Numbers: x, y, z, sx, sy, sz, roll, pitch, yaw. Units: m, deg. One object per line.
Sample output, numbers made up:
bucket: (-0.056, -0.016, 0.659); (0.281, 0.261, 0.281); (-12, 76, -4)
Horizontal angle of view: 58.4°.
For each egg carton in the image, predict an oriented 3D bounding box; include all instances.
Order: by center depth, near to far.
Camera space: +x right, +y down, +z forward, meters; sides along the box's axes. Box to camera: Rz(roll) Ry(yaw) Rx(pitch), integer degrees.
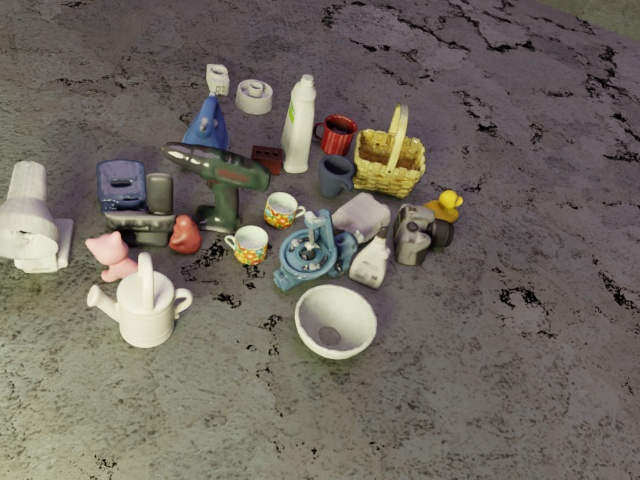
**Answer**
egg carton: (0.099, -0.049, 1.378); (0.107, 0.069, 0.151); (37, 49, 18)

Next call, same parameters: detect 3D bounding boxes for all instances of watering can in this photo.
watering can: (-0.321, 0.105, 1.032); (0.173, 0.194, 0.100); (-22, 57, -31)

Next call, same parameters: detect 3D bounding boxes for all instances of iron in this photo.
iron: (-0.284, -0.298, 1.450); (0.119, 0.141, 0.258); (8, 47, -8)

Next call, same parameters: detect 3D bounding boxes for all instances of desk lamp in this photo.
desk lamp: (-0.543, -0.029, 1.079); (0.118, 0.213, 0.203); (0, 48, -15)

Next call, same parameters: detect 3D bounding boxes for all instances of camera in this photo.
camera: (0.252, -0.018, 1.371); (0.137, 0.101, 0.143); (10, 46, -6)

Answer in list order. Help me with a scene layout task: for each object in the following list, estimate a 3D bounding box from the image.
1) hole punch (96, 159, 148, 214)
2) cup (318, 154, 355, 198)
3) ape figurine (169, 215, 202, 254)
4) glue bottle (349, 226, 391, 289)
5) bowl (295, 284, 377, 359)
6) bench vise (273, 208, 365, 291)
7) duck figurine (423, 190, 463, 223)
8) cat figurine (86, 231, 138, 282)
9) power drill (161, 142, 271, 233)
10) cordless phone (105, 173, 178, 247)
hole punch: (-0.439, -0.118, 1.276); (0.109, 0.091, 0.101); (-5, 50, -19)
cup: (0.042, -0.144, 1.432); (0.092, 0.095, 0.117); (-19, 56, -30)
ape figurine: (-0.289, -0.018, 1.225); (0.076, 0.092, 0.078); (37, 49, 19)
glue bottle: (0.118, 0.033, 1.236); (0.078, 0.173, 0.037); (24, 46, 7)
bowl: (0.026, 0.175, 1.147); (0.167, 0.075, 0.167); (8, 47, -8)
bench vise: (0.002, -0.003, 1.204); (0.121, 0.220, 0.208); (37, 49, 19)
duck figurine: (0.316, -0.090, 1.465); (0.105, 0.086, 0.077); (-1, 49, -16)
cat figurine: (-0.393, 0.037, 1.127); (0.127, 0.118, 0.067); (28, 47, 11)
power drill: (-0.228, -0.115, 1.250); (0.230, 0.208, 0.075); (5, 47, -11)
cordless phone: (-0.370, -0.076, 1.191); (0.148, 0.185, 0.094); (-3, 49, -17)
